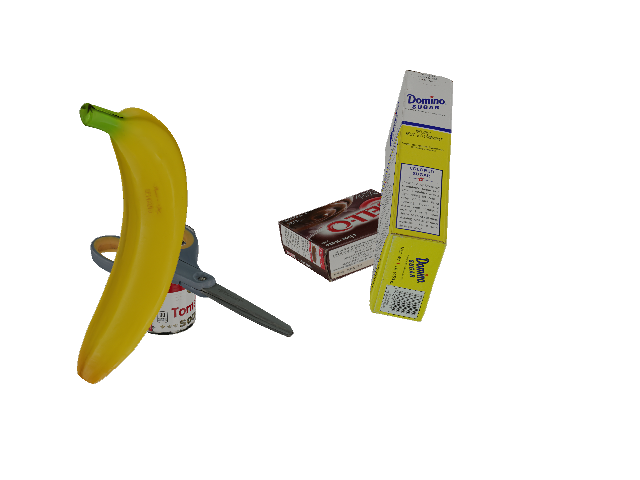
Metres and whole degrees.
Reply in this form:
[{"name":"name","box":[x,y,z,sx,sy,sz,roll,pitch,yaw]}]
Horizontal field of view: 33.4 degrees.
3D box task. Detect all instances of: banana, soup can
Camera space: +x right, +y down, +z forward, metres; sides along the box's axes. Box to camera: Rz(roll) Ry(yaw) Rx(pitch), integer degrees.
[{"name":"banana","box":[-0.111,-0.002,0.623,0.069,0.198,0.037,-14,40,-28]},{"name":"soup can","box":[-0.165,0.039,1.117,0.068,0.102,0.068,2,25,-1]}]

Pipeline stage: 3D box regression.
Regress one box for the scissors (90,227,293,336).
[{"name":"scissors","box":[-0.090,0.025,0.853,0.202,0.016,0.096,16,30,22]}]

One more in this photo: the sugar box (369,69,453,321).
[{"name":"sugar box","box":[0.071,-0.037,0.806,0.048,0.176,0.093,12,-41,0]}]

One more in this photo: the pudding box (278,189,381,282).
[{"name":"pudding box","box":[0.031,-0.007,1.016,0.113,0.039,0.090,-22,27,-24]}]
